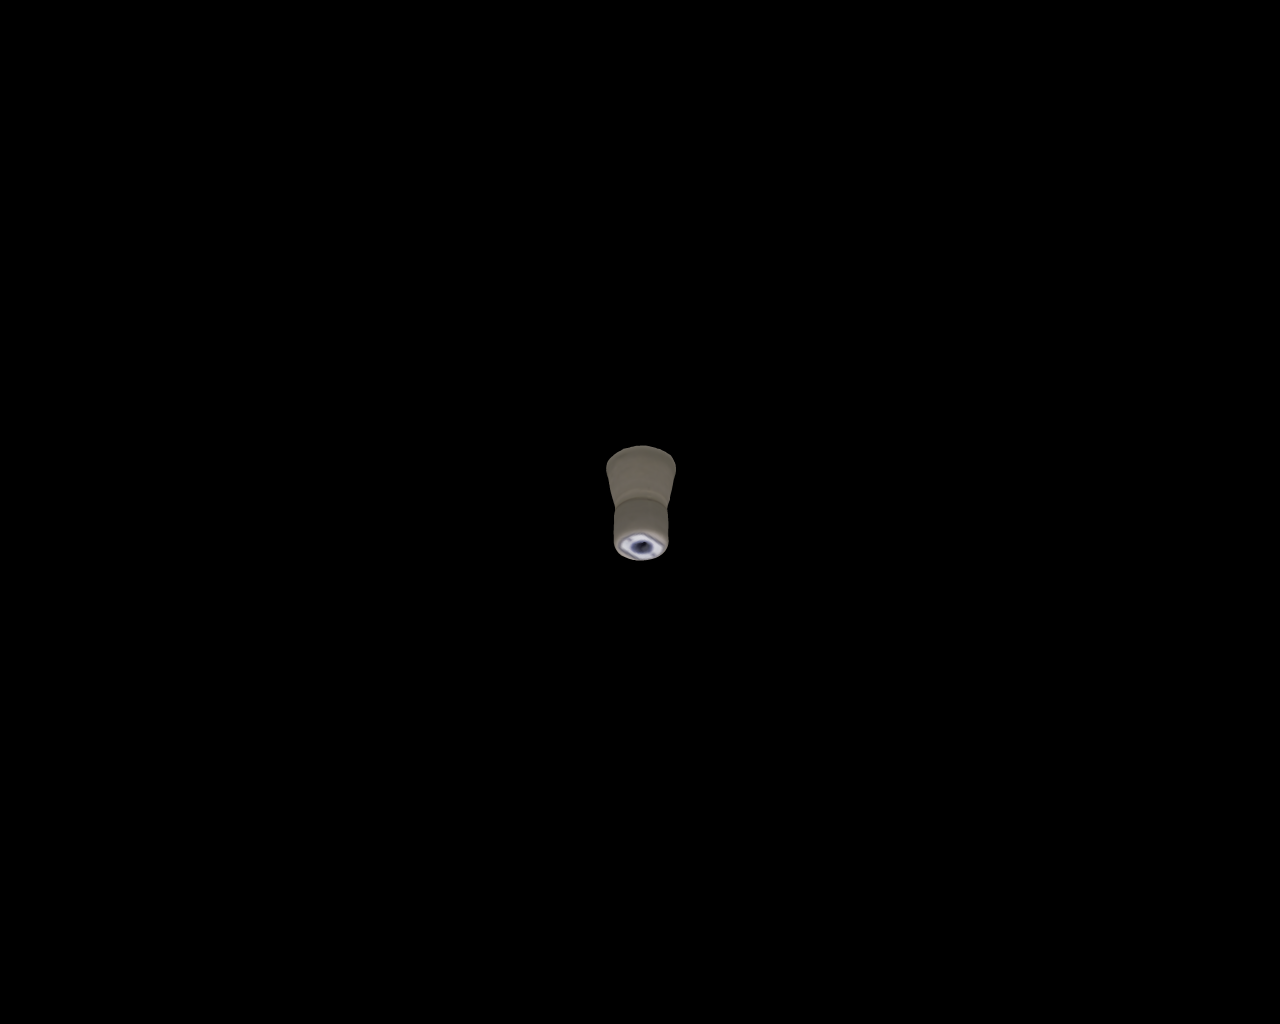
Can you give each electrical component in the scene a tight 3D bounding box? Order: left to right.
[{"bbox_3d":[0.001,-0.003,0.650,0.044,0.065,0.044,0,-37,0],"label":"electrical component"}]
